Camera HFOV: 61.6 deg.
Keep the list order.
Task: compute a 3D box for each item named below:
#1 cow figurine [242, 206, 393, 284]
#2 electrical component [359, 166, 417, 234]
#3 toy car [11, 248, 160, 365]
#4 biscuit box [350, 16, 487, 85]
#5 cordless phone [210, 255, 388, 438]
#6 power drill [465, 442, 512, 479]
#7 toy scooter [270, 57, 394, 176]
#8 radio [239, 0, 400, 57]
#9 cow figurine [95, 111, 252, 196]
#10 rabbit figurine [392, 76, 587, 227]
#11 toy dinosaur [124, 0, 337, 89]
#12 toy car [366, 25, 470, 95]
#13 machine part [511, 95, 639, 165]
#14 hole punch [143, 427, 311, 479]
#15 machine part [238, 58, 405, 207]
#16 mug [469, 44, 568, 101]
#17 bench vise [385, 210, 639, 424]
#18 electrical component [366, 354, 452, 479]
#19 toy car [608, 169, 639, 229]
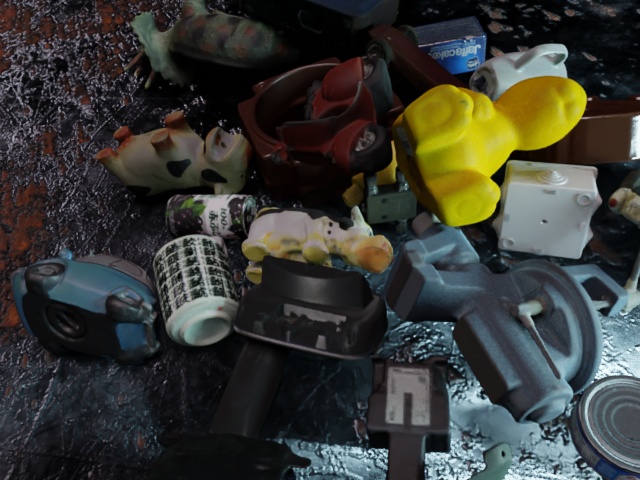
[{"bbox_3d":[0.000,0.000,0.613,0.167,0.068,0.098,0,43,10],"label":"cow figurine"},{"bbox_3d":[0.077,-0.042,0.609,0.063,0.093,0.021,-9,43,-1],"label":"electrical component"},{"bbox_3d":[-0.238,0.063,0.584,0.162,0.109,0.103,10,34,8],"label":"toy car"},{"bbox_3d":[0.148,-0.285,0.826,0.203,0.059,0.063,-9,48,4],"label":"biscuit box"},{"bbox_3d":[-0.024,0.117,0.518,0.147,0.088,0.184,10,63,23],"label":"cordless phone"},{"bbox_3d":[0.156,0.252,0.364,0.232,0.085,0.207,-24,57,-6],"label":"power drill"},{"bbox_3d":[0.013,-0.135,0.606,0.135,0.075,0.184,-9,47,18],"label":"toy scooter"},{"bbox_3d":[-0.005,-0.371,0.813,0.230,0.073,0.131,26,59,15],"label":"radio"},{"bbox_3d":[-0.178,-0.099,0.708,0.195,0.127,0.085,-7,47,24],"label":"cow figurine"},{"bbox_3d":[0.165,-0.097,0.521,0.173,0.162,0.122,-26,92,5],"label":"rabbit figurine"},{"bbox_3d":[-0.143,-0.320,0.884,0.405,0.131,0.192,11,66,15],"label":"toy dinosaur"},{"bbox_3d":[0.146,-0.222,0.740,0.202,0.053,0.089,42,54,9],"label":"toy car"},{"bbox_3d":[0.300,-0.128,0.616,0.179,0.056,0.179,-6,18,2],"label":"machine part"},{"bbox_3d":[-0.083,0.224,0.437,0.142,0.092,0.116,1,21,16],"label":"hole punch"},{"bbox_3d":[0.001,-0.154,0.727,0.201,0.087,0.201,-20,49,-8],"label":"machine part"},{"bbox_3d":[0.256,-0.205,0.688,0.107,0.109,0.081,-10,76,-24],"label":"mug"},{"bbox_3d":[0.189,0.053,0.501,0.241,0.128,0.224,-6,36,-21],"label":"bench vise"},{"bbox_3d":[0.079,0.160,0.469,0.075,0.047,0.119,-3,50,10],"label":"electrical component"},{"bbox_3d":[0.371,-0.046,0.551,0.202,0.056,0.074,-20,45,-33],"label":"toy car"}]
